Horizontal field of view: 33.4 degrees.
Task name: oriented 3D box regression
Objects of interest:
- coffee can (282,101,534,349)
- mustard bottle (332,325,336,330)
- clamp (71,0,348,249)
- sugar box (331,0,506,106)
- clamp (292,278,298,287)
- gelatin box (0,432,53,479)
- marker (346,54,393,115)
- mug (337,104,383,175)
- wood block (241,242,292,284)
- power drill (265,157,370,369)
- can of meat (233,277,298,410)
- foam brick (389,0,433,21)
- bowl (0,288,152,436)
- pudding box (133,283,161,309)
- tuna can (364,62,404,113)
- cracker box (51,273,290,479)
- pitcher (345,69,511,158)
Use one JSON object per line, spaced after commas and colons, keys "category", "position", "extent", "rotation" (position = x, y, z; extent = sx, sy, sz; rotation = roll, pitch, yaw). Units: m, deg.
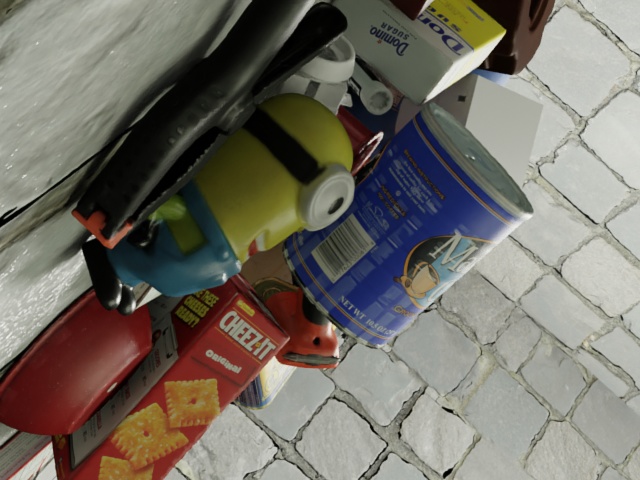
{"category": "coffee can", "position": [0.059, -0.009, 0.726], "extent": [0.140, 0.103, 0.102], "rotation": [-44, 177, 17]}
{"category": "mustard bottle", "position": [-0.008, 0.077, 1.145], "extent": [0.096, 0.058, 0.191], "rotation": [-50, 175, -4]}
{"category": "clamp", "position": [-0.051, -0.083, 0.570], "extent": [0.210, 0.036, 0.164], "rotation": [-46, 175, -12]}
{"category": "sugar box", "position": [0.074, -0.158, 0.786], "extent": [0.048, 0.093, 0.176], "rotation": [-51, 175, 25]}
{"category": "clamp", "position": [-0.029, -0.032, 1.082], "extent": [0.039, 0.120, 0.171], "rotation": [-14, -157, 7]}
{"category": "gelatin box", "position": [-0.280, 0.205, 0.987], "extent": [0.089, 0.030, 0.073], "rotation": [-44, 173, -44]}
{"category": "marker", "position": [0.024, -0.118, 0.743], "extent": [0.020, 0.020, 0.121], "rotation": [-49, -150, 12]}
{"category": "mug", "position": [-0.011, -0.073, 0.777], "extent": [0.093, 0.081, 0.117], "rotation": [-50, 175, 28]}
{"category": "wood block", "position": [-0.080, 0.045, 1.142], "extent": [0.205, 0.090, 0.091], "rotation": [-43, 174, -42]}
{"category": "power drill", "position": [-0.006, 0.001, 0.917], "extent": [0.184, 0.057, 0.188], "rotation": [-120, -141, -62]}
{"category": "can of meat", "position": [-0.055, 0.101, 1.027], "extent": [0.102, 0.057, 0.084], "rotation": [-51, 151, -33]}
{"category": "foam brick", "position": [0.072, -0.194, 0.697], "extent": [0.078, 0.053, 0.051], "rotation": [-47, 176, -27]}
{"category": "bowl", "position": [-0.180, 0.097, 0.820], "extent": [0.162, 0.055, 0.162], "rotation": [-48, 177, -4]}
{"category": "pudding box", "position": [-0.101, -0.007, 0.775], "extent": [0.114, 0.039, 0.090], "rotation": [-51, 174, 17]}
{"category": "tuna can", "position": [0.084, -0.156, 0.968], "extent": [0.086, 0.086, 0.034], "rotation": [-45, 173, -35]}
{"category": "cracker box", "position": [-0.136, 0.117, 0.917], "extent": [0.213, 0.072, 0.164], "rotation": [-47, -156, 0]}
{"category": "pitcher", "position": [0.086, -0.130, 1.066], "extent": [0.242, 0.149, 0.145], "rotation": [-49, 162, -30]}
